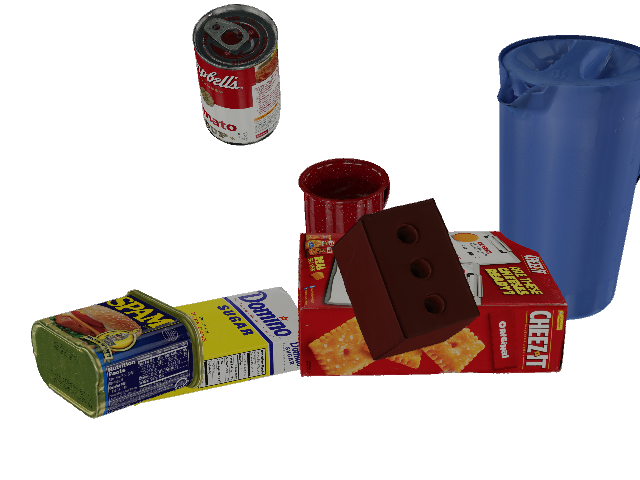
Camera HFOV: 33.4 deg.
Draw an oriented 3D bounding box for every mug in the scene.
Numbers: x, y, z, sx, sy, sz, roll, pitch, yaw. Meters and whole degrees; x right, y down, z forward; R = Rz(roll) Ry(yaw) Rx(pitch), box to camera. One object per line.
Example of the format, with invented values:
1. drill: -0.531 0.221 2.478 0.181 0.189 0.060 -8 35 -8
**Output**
1. mug: 0.033 -0.034 1.121 0.093 0.081 0.117 22 39 33

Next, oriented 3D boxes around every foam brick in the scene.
1. foam brick: 0.049 0.024 0.633 0.052 0.078 0.051 -14 -15 -26

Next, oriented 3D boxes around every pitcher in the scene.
1. pitcher: 0.231 -0.058 0.966 0.149 0.243 0.145 3 30 9

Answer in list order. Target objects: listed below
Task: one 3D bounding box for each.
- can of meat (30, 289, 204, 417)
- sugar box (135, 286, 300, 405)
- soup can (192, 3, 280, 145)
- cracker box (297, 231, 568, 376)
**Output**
1. can of meat: -0.147 0.080 0.763 0.083 0.057 0.102 -16 23 -38
2. sugar box: -0.103 0.096 1.008 0.176 0.048 0.093 -13 33 -16
3. soup can: -0.068 -0.135 0.883 0.068 0.068 0.102 0 -32 -1
4. cracker box: 0.087 0.052 0.922 0.213 0.072 0.164 0 22 -1
